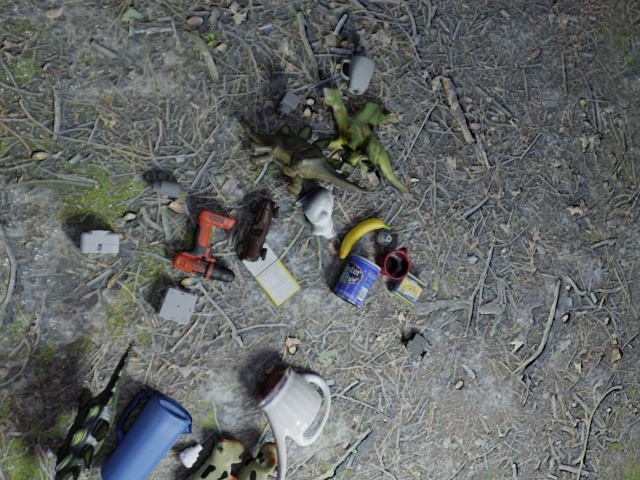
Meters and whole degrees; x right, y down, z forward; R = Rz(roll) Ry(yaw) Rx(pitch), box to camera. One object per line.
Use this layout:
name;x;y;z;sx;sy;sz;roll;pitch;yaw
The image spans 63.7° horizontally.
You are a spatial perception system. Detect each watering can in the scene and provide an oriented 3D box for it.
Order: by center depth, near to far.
watering can;-0.094;0.509;1.478;0.102;0.223;0.355;-39;9;46

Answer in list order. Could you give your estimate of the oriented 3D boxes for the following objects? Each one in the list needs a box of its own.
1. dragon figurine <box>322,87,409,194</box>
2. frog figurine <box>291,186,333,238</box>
dragon figurine;0.159;-0.343;1.653;0.407;0.246;0.121;32;-20;-16
frog figurine;0.005;-0.079;1.566;0.122;0.158;0.139;-36;9;9
